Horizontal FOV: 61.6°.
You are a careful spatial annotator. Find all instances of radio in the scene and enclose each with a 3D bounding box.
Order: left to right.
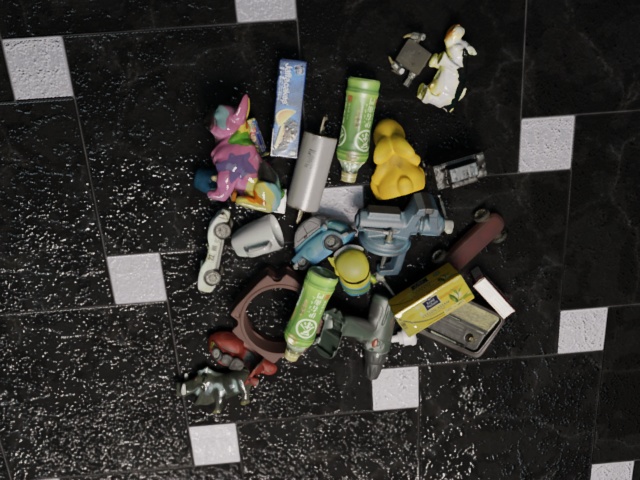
[{"bbox_3d":[0.314,0.184,1.301,0.229,0.073,0.131,25,102,-9],"label":"radio"}]

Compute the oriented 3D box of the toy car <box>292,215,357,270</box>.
[{"bbox_3d":[-0.003,-0.004,1.221,0.162,0.109,0.103,-35,81,20],"label":"toy car"}]

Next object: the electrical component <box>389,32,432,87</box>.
[{"bbox_3d":[0.190,-0.385,1.130,0.078,0.045,0.102,36,102,-11],"label":"electrical component"}]

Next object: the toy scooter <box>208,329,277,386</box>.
[{"bbox_3d":[-0.187,0.287,1.278,0.184,0.135,0.075,28,106,-10],"label":"toy scooter"}]

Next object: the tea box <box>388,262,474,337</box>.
[{"bbox_3d":[0.244,0.131,1.195,0.170,0.098,0.068,-35,104,5],"label":"tea box"}]

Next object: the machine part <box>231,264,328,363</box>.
[{"bbox_3d":[-0.094,0.175,1.273,0.201,0.087,0.201,41,103,-14],"label":"machine part"}]

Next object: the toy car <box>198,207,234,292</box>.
[{"bbox_3d":[-0.238,0.022,1.222,0.056,0.073,0.201,12,107,-8],"label":"toy car"}]

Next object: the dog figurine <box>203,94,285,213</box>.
[{"bbox_3d":[-0.150,-0.178,1.088,0.192,0.108,0.219,13,100,-4],"label":"dog figurine"}]

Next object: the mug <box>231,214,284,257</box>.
[{"bbox_3d":[-0.144,0.004,1.210,0.107,0.110,0.080,-18,128,13],"label":"mug"}]

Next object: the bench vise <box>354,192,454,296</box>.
[{"bbox_3d":[0.180,0.001,1.218,0.224,0.129,0.240,-4,131,-15],"label":"bench vise"}]

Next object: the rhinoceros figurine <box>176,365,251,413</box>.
[{"bbox_3d":[-0.260,0.363,1.331,0.190,0.073,0.112,-10,109,0],"label":"rhinoceros figurine"}]

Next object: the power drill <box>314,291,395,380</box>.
[{"bbox_3d":[0.092,0.235,1.269,0.207,0.086,0.231,8,103,-34],"label":"power drill"}]

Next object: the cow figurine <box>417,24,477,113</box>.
[{"bbox_3d":[0.280,-0.358,1.131,0.098,0.068,0.167,18,109,-14],"label":"cow figurine"}]

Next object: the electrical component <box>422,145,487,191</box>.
[{"bbox_3d":[0.293,-0.156,1.162,0.115,0.134,0.058,-19,108,1],"label":"electrical component"}]

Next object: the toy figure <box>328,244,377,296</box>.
[{"bbox_3d":[0.081,0.076,1.210,0.082,0.089,0.180,-34,149,-11],"label":"toy figure"}]

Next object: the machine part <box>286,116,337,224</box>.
[{"bbox_3d":[-0.019,-0.151,1.176,0.079,0.079,0.243,14,107,-7],"label":"machine part"}]

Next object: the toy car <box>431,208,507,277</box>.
[{"bbox_3d":[0.346,0.014,1.261,0.202,0.053,0.089,-45,115,7],"label":"toy car"}]

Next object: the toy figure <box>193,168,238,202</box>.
[{"bbox_3d":[-0.200,-0.116,1.186,0.154,0.064,0.057,17,99,-7],"label":"toy figure"}]

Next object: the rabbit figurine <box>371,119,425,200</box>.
[{"bbox_3d":[0.153,-0.177,1.154,0.122,0.162,0.173,-11,91,13],"label":"rabbit figurine"}]

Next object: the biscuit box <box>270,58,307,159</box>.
[{"bbox_3d":[-0.068,-0.275,1.134,0.059,0.063,0.202,5,102,-6],"label":"biscuit box"}]
